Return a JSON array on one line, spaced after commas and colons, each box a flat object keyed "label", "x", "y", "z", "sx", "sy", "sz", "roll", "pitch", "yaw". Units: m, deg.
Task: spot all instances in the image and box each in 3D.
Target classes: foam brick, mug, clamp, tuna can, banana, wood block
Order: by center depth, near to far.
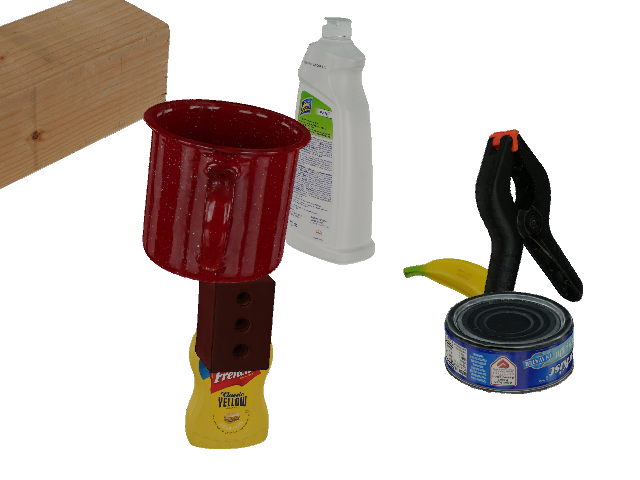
[{"label": "mug", "x": -0.056, "y": -0.023, "z": 0.593, "sx": 0.093, "sy": 0.081, "sz": 0.117, "roll": 6, "pitch": 22, "yaw": -8}, {"label": "tuna can", "x": 0.125, "y": 0.066, "z": 0.710, "sx": 0.086, "sy": 0.034, "sz": 0.086, "roll": -4, "pitch": 22, "yaw": 1}, {"label": "foam brick", "x": -0.071, "y": 0.064, "z": 0.883, "sx": 0.052, "sy": 0.078, "sz": 0.051, "roll": -1, "pitch": 13, "yaw": -21}, {"label": "wood block", "x": -0.233, "y": -0.132, "z": 0.913, "sx": 0.090, "sy": 0.091, "sz": 0.205, "roll": 31, "pitch": 42, "yaw": 24}, {"label": "clamp", "x": 0.167, "y": -0.006, "z": 0.925, "sx": 0.120, "sy": 0.171, "sz": 0.039, "roll": -27, "pitch": 11, "yaw": -40}, {"label": "banana", "x": 0.171, "y": 0.065, "z": 1.119, "sx": 0.069, "sy": 0.037, "sz": 0.198, "roll": -36, "pitch": 39, "yaw": -13}]

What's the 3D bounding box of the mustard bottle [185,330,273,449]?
[{"label": "mustard bottle", "x": -0.103, "y": 0.144, "z": 1.230, "sx": 0.096, "sy": 0.192, "sz": 0.058, "roll": 0, "pitch": 18, "yaw": -14}]

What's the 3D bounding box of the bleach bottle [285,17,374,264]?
[{"label": "bleach bottle", "x": 0.016, "y": -0.108, "z": 1.136, "sx": 0.103, "sy": 0.251, "sz": 0.067, "roll": 20, "pitch": 24, "yaw": 40}]
